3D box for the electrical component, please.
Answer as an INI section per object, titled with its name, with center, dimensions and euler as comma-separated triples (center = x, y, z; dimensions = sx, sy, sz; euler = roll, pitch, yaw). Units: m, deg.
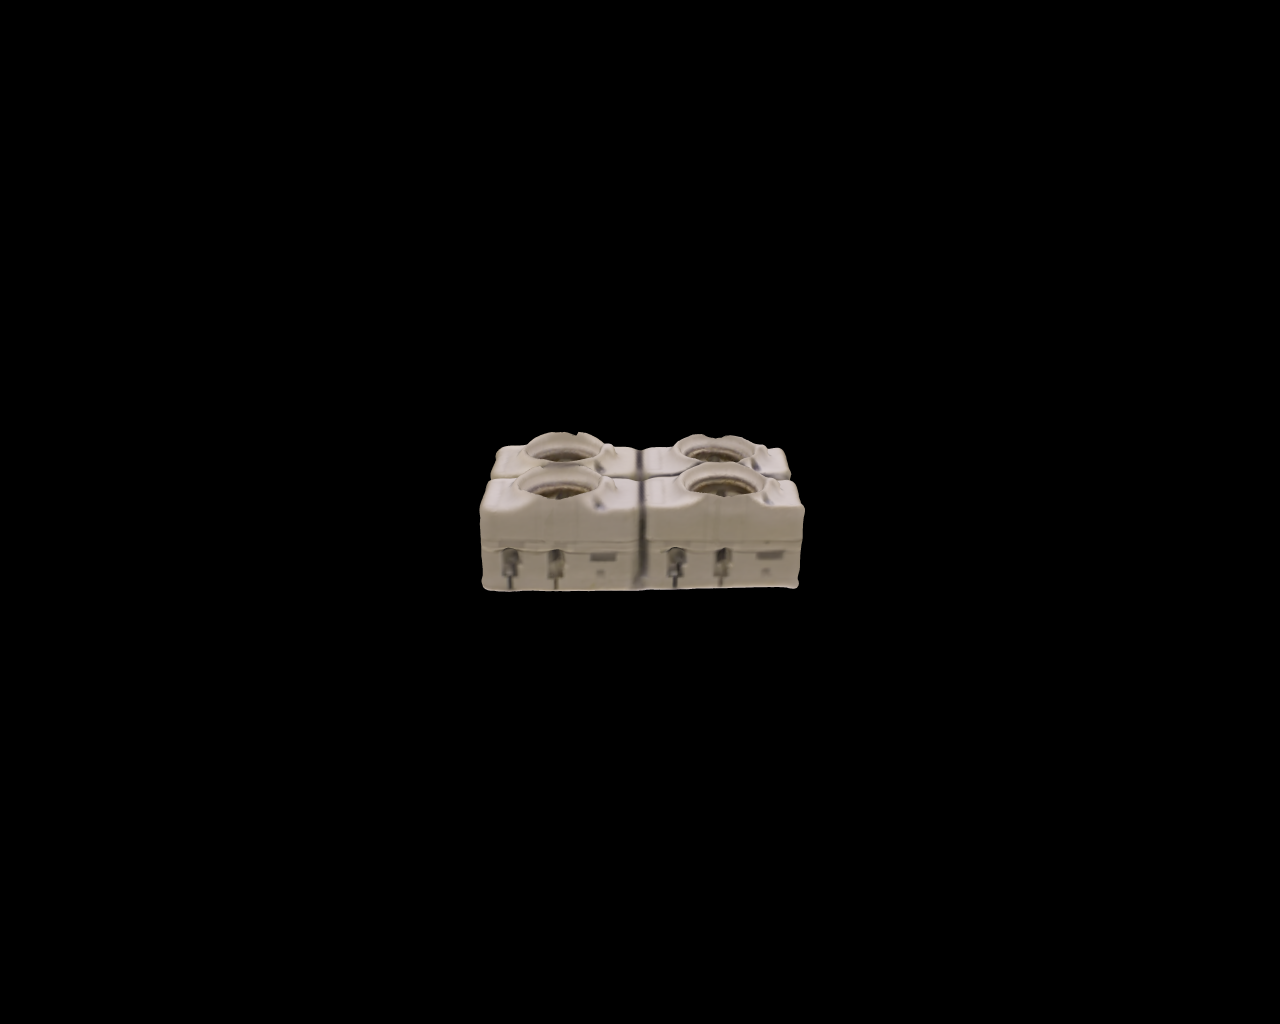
[electrical component]
center = 0.001, -0.003, 0.650
dimensions = 0.186, 0.060, 0.105
euler = 0, 24, 0
